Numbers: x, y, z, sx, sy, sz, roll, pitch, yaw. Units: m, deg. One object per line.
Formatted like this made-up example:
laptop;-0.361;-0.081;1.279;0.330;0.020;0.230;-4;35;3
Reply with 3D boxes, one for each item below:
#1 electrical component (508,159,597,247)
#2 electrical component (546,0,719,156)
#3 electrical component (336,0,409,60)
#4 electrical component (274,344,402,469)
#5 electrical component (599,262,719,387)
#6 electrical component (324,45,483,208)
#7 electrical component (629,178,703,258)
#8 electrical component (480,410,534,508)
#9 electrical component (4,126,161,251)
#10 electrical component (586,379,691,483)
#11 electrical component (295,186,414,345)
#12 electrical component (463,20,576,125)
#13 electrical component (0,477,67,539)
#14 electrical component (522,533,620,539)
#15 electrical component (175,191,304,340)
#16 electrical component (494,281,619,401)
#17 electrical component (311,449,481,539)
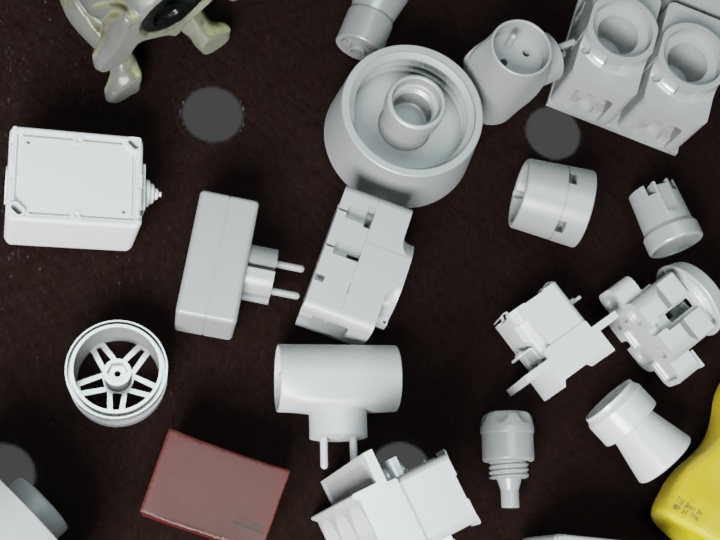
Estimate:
electrical component;0.133;-0.048;0.749;0.047;0.055;0.055;14;71;-2
electrical component;0.222;-0.195;0.808;0.105;0.060;0.186;21;70;-4
electrical component;0.009;-0.184;0.775;0.044;0.044;0.065;22;75;-3
electrical component;-0.014;0.086;0.684;0.077;0.043;0.079;1;73;-10
electrical component;0.212;0.031;0.737;0.057;0.058;0.078;-35;82;-16
electrical component;0.033;-0.103;0.743;0.108;0.060;0.108;3;72;-10
electrical component;0.218;-0.037;0.770;0.040;0.040;0.046;-13;69;-14
electrical component;0.096;0.123;0.698;0.035;0.035;0.061;2;75;-10
electrical component;-0.177;-0.049;0.689;0.096;0.061;0.061;3;72;-18
electrical component;0.184;0.106;0.714;0.045;0.045;0.055;-40;83;-19
electrical component;0.000;0.000;0.710;0.056;0.050;0.089;20;70;-3
electrical component;0.117;-0.145;0.764;0.079;0.077;0.044;-24;78;-18
electrical component;-0.199;0.150;0.597;0.108;0.108;0.060;44;64;5
electrical component;0.150;0.202;0.673;0.096;0.061;0.061;9;71;-16
electrical component;-0.075;0.001;0.697;0.076;0.047;0.083;11;71;-7
electrical component;0.128;0.046;0.725;0.081;0.042;0.063;-33;78;-19
electrical component;0.019;0.146;0.630;0.063;0.121;0.078;-23;78;-19
